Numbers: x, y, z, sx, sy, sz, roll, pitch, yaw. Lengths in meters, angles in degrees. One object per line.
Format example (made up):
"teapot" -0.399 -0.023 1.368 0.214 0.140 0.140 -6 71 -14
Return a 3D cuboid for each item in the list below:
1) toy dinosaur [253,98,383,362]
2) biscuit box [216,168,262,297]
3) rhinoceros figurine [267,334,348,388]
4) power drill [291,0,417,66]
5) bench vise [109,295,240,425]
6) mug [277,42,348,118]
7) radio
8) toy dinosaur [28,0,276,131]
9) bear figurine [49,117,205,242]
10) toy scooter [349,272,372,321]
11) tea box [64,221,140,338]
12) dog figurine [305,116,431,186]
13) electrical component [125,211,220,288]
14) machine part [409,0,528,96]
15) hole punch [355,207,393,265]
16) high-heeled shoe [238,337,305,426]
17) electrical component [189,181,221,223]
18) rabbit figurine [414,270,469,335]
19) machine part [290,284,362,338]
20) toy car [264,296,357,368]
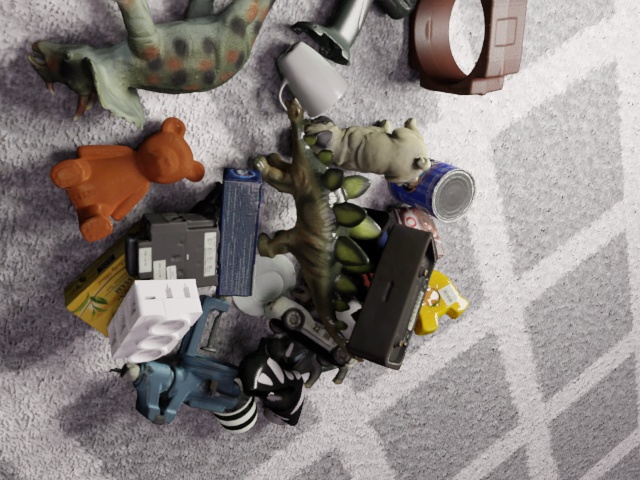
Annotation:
"toy dinosaur" -0.002 -0.003 0.906 0.105 0.199 0.470 -45 135 -55
"biscuit box" -0.130 -0.011 0.857 0.063 0.059 0.202 3 113 -12
"rhinoceros figurine" -0.018 0.232 1.080 0.190 0.073 0.112 12 105 -32
"power drill" 0.041 -0.402 0.854 0.232 0.086 0.207 32 85 -37
"bench vise" -0.221 0.194 0.932 0.223 0.129 0.240 23 78 -24
"mug" -0.027 -0.258 0.875 0.109 0.081 0.107 -41 113 1
"radio" 0.128 0.100 0.905 0.229 0.073 0.131 -67 155 -13
"toy dinosaur" -0.184 -0.273 0.759 0.405 0.131 0.191 -19 130 -26
"bear figurine" -0.266 -0.095 0.777 0.196 0.132 0.120 -22 113 -13
"toy scooter" 0.098 0.115 1.035 0.075 0.184 0.135 -32 153 30
"tea box" -0.307 0.062 0.853 0.169 0.068 0.098 -46 124 -6
"dog figurine" 0.072 -0.151 0.917 0.190 0.173 0.121 -5 102 -35
"electrical component" -0.222 0.017 0.807 0.134 0.058 0.114 -3 108 -29
"machine part" 0.244 -0.352 0.904 0.087 0.202 0.200 -16 116 -27
"hole punch" 0.095 0.011 1.021 0.092 0.142 0.116 43 75 -38
"high-heeled shoe" -0.081 0.289 0.971 0.086 0.145 0.248 -15 117 9
"electrical component" -0.178 -0.029 0.899 0.074 0.048 0.119 39 89 -34
"rabbit figurine" 0.201 0.122 1.120 0.122 0.173 0.162 -39 79 -11
"machine part" 0.039 0.144 1.072 0.243 0.079 0.079 33 92 -33
"toy car" -0.016 0.176 0.999 0.201 0.073 0.056 37 60 -14
